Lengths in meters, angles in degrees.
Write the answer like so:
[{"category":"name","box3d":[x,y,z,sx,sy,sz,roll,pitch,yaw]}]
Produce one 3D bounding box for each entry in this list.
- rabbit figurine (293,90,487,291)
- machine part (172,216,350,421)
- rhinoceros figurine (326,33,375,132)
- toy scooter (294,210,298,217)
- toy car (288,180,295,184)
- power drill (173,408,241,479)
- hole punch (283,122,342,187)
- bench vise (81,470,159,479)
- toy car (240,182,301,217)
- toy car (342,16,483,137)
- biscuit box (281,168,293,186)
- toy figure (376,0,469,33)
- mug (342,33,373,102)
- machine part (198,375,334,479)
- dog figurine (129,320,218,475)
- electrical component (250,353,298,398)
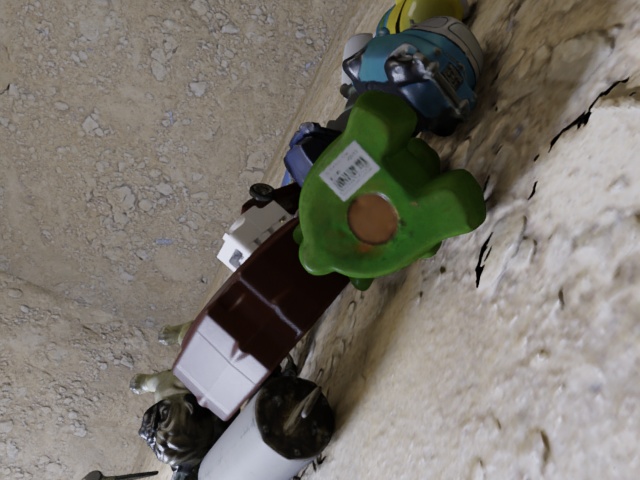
[{"category":"rabbit figurine","box3d":[0.057,-0.028,0.443,0.159,0.121,0.170,-53,-7,26]},{"category":"machine part","box3d":[-0.048,0.070,0.554,0.201,0.087,0.201,-47,-4,-44]},{"category":"rhinoceros figurine","box3d":[0.076,-0.230,0.807,0.190,0.073,0.112,-68,11,-13]},{"category":"toy scooter","box3d":[-0.001,-0.002,0.693,0.183,0.075,0.135,-55,17,25]},{"category":"toy car","box3d":[-0.065,-0.011,0.977,0.201,0.073,0.056,-64,13,4]},{"category":"power drill","box3d":[-0.150,0.293,0.728,0.232,0.086,0.207,-68,16,-8]},{"category":"hole punch","box3d":[0.005,-0.105,0.786,0.142,0.116,0.092,163,122,-75]},{"category":"bench vise","box3d":[-0.237,0.374,0.622,0.224,0.129,0.240,-129,34,-56]},{"category":"toy car","box3d":[-0.048,-0.058,0.859,0.202,0.053,0.089,-27,-40,-49]},{"category":"toy car","box3d":[0.099,-0.164,0.515,0.103,0.109,0.162,-48,20,-3]},{"category":"biscuit box","box3d":[-0.040,-0.119,1.056,0.202,0.063,0.059,116,175,-56]},{"category":"toy figure","box3d":[0.120,-0.263,0.672,0.180,0.082,0.089,-161,86,-74]},{"category":"mug","box3d":[0.069,-0.283,0.931,0.109,0.081,0.107,-29,45,60]},{"category":"machine part","box3d":[-0.056,0.199,0.511,0.243,0.079,0.079,-56,15,40]},{"category":"dog figurine","box3d":[-0.139,0.171,0.648,0.172,0.121,0.191,-62,22,-12]},{"category":"electrical component","box3d":[-0.076,0.144,0.649,0.045,0.102,0.078,-49,-16,16]}]
